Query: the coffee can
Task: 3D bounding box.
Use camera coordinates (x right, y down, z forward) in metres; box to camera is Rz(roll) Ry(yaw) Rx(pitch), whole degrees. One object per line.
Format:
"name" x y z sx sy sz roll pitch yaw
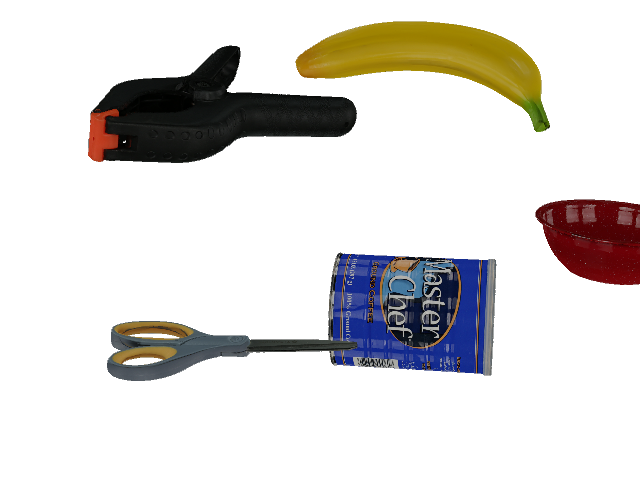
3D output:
"coffee can" 0.084 0.065 0.949 0.140 0.103 0.102 2 0 9

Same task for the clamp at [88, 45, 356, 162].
"clamp" -0.075 -0.085 0.656 0.171 0.039 0.120 -13 30 -38

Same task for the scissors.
"scissors" -0.079 0.091 0.843 0.202 0.016 0.096 5 22 16

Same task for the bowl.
"bowl" 0.296 0.004 1.079 0.162 0.055 0.162 2 17 -1

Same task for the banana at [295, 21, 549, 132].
"banana" 0.082 -0.135 0.803 0.198 0.069 0.037 14 -35 15
